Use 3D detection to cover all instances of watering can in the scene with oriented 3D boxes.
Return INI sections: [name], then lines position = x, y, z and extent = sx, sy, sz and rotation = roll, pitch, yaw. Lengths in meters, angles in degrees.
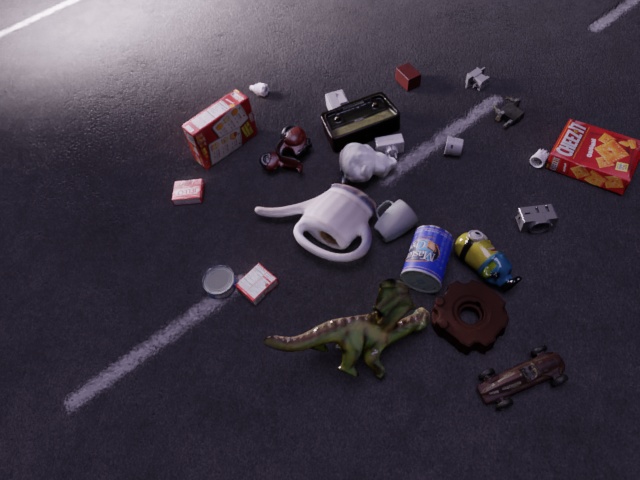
[watering can]
position = 0.004, -0.071, 1.412
extent = 0.351, 0.101, 0.228
rotation = 30, 63, 26

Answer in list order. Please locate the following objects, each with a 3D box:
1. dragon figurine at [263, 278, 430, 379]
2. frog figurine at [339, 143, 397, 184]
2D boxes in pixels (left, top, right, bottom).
[dragon figurine]
position = 0.095, 0.174, 1.124
extent = 0.240, 0.407, 0.124
rotation = -58, 42, 15
[frog figurine]
position = 0.141, -0.224, 1.494
extent = 0.159, 0.120, 0.141
rotation = -4, 36, 18
